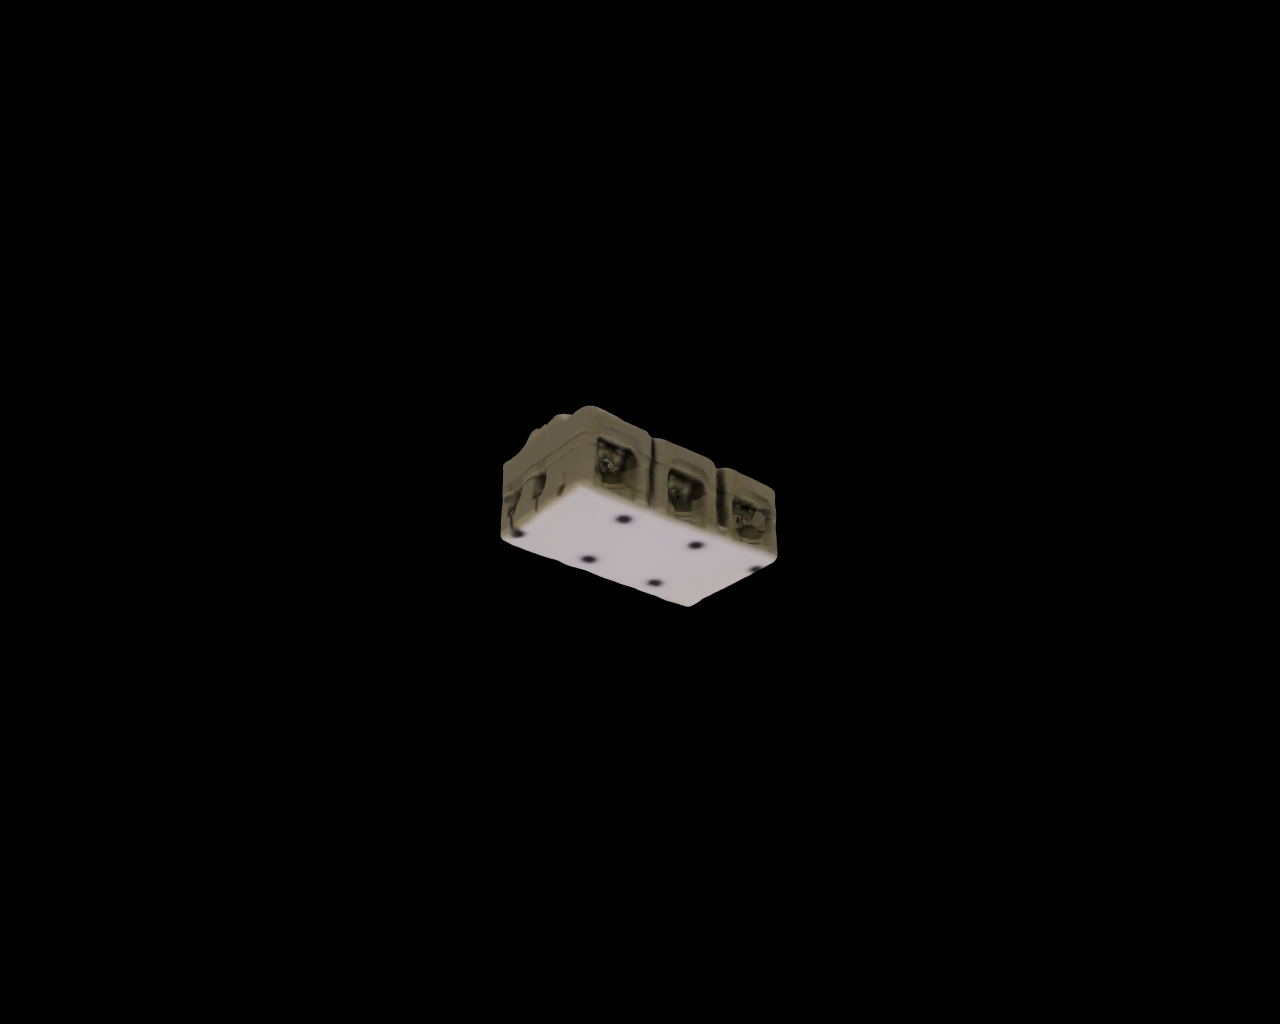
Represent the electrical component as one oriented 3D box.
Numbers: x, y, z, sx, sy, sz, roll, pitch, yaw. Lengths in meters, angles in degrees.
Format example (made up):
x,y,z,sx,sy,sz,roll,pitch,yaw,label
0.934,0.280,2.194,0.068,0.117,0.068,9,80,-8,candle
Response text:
x,y,z,sx,sy,sz,roll,pitch,yaw,label
0.001,-0.003,0.650,0.150,0.062,0.089,22,-36,-34,electrical component
